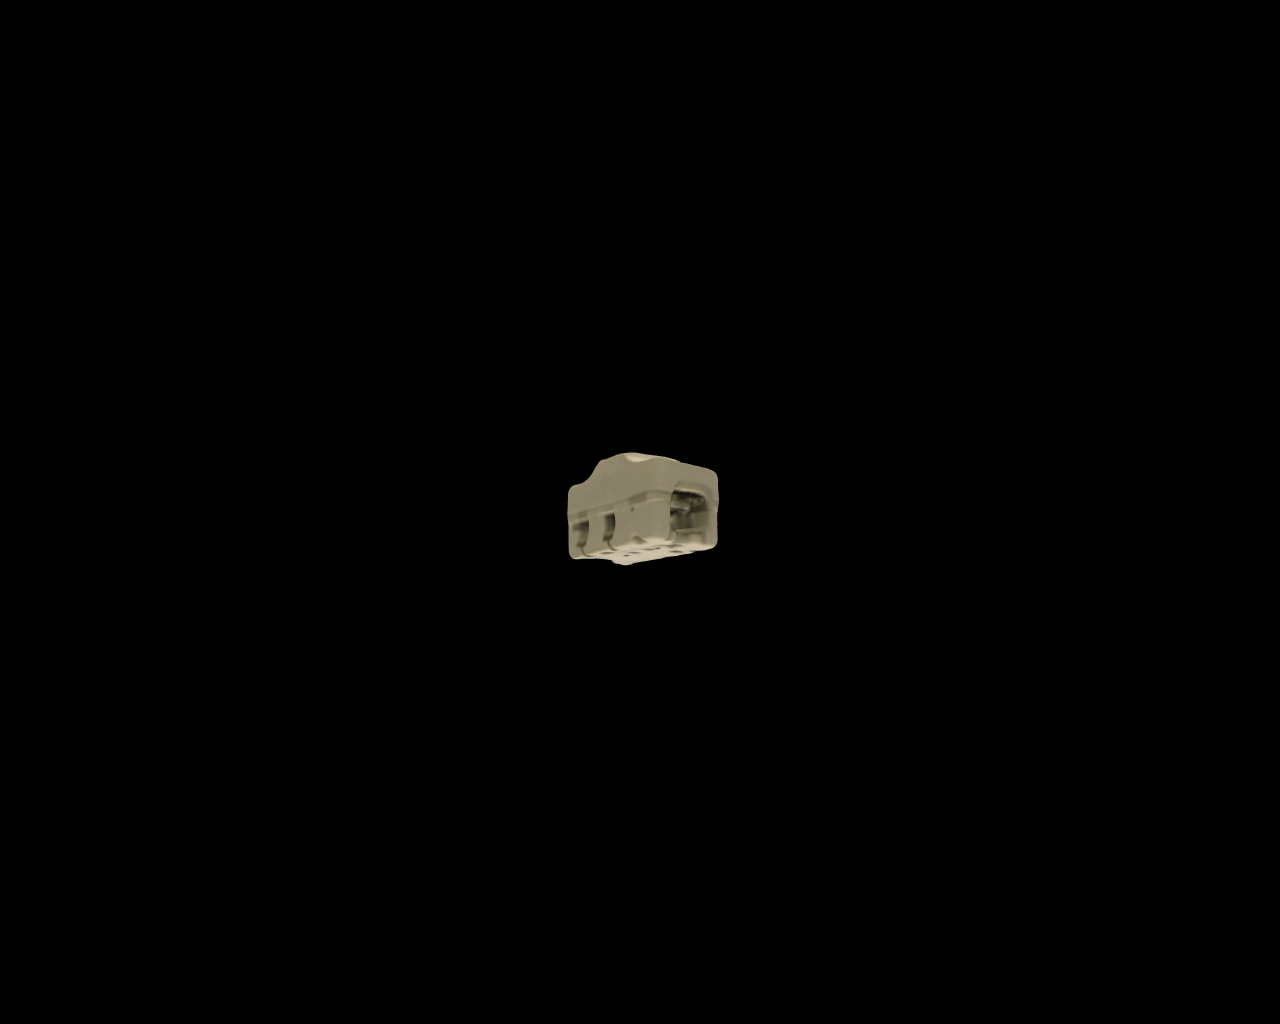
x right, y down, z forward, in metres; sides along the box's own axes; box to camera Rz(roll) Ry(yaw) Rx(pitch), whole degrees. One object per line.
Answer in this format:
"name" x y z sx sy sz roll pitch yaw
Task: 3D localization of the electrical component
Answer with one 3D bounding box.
"electrical component" 0.001 -0.003 0.650 0.050 0.056 0.089 11 -17 -38
